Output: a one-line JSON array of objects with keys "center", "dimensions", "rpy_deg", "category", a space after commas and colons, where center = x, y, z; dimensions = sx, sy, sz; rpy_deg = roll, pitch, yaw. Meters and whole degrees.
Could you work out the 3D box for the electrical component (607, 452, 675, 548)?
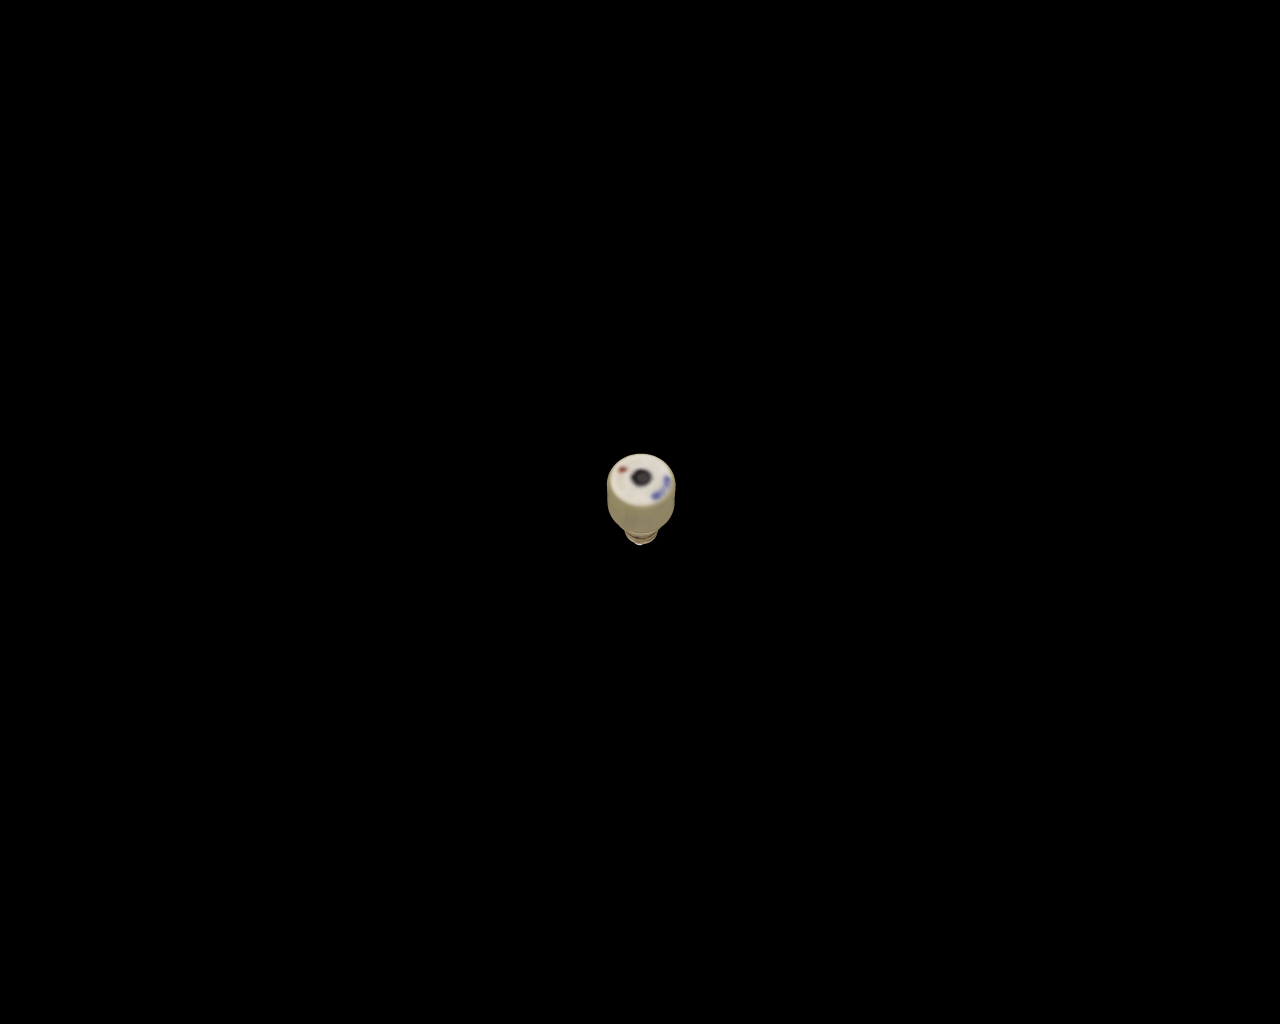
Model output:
[{"center": [0.001, -0.003, 0.650], "dimensions": [0.040, 0.040, 0.078], "rpy_deg": [0, -32, 0], "category": "electrical component"}]
